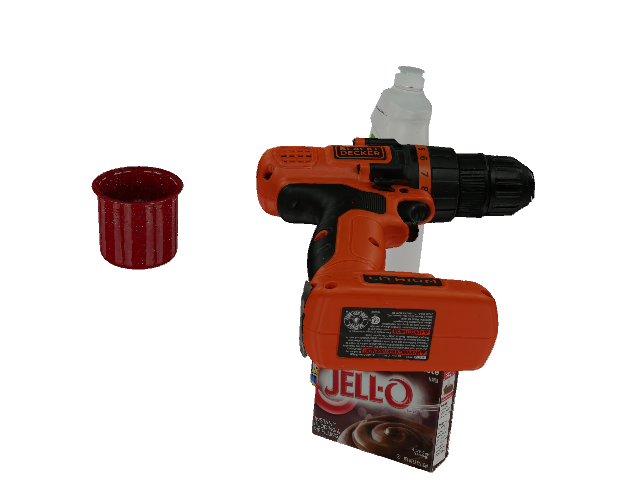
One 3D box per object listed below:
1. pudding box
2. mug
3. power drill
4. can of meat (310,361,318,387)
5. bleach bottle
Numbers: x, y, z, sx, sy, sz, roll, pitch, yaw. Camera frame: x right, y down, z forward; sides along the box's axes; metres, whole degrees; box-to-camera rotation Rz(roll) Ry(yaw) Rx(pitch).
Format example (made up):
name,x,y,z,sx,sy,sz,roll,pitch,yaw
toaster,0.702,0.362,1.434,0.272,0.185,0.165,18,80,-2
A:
name,x,y,z,sx,sy,sz,roll,pitch,yaw
pudding box,0.051,0.123,0.853,0.114,0.090,0.039,12,17,26
mug,-0.192,-0.028,1.125,0.093,0.081,0.117,-1,28,-9
power drill,0.053,0.001,0.646,0.184,0.057,0.187,0,32,-3
can of meat,0.037,0.139,1.237,0.102,0.084,0.057,25,32,36
bleach bottle,0.080,-0.058,1.140,0.068,0.251,0.103,-1,23,-25
